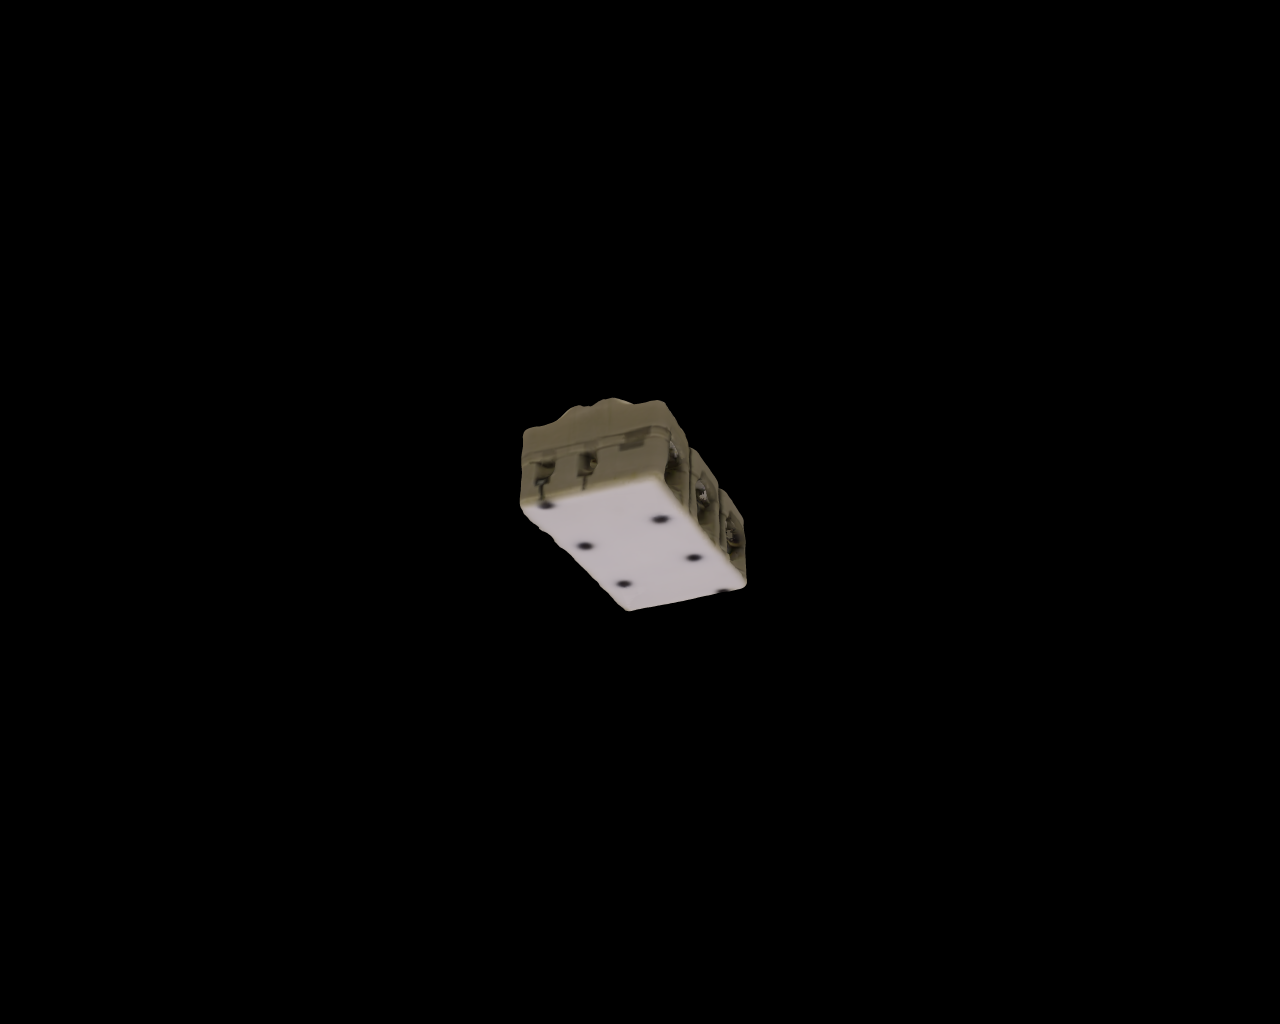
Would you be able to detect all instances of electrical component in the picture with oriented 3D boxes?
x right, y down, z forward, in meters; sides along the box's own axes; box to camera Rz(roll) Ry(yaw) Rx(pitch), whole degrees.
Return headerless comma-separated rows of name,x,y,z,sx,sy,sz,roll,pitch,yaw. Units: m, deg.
electrical component,0.001,-0.003,0.650,0.089,0.062,0.150,-12,-33,19
